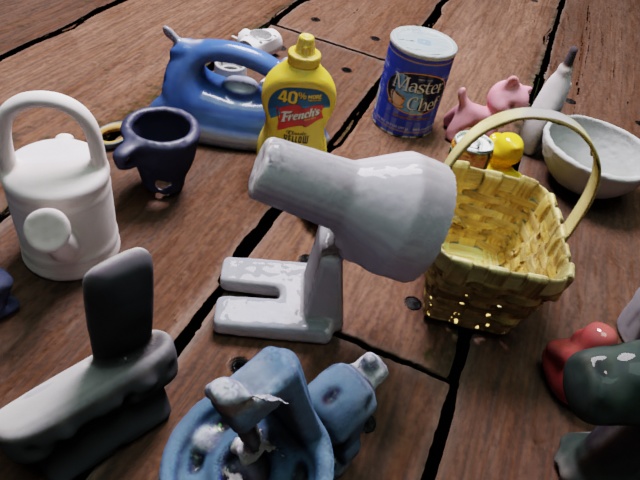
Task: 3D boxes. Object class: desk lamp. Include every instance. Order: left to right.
[{"bbox_3d":[0.005,0.002,0.551,0.203,0.213,0.118,5,43,-7],"label":"desk lamp"}]

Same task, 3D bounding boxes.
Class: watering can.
[{"bbox_3d":[-0.256,-0.054,0.567,0.101,0.194,0.172,-21,52,-30],"label":"watering can"}]

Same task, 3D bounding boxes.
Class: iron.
[{"bbox_3d":[-0.104,-0.215,0.809,0.258,0.141,0.118,8,43,-3],"label":"iron"}]

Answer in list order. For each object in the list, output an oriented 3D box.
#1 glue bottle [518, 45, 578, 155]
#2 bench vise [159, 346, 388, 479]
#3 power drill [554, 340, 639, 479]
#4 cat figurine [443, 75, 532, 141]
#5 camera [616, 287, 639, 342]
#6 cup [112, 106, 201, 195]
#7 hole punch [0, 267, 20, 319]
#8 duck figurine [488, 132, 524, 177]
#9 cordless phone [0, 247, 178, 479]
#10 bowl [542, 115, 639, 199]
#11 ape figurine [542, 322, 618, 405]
[{"bbox_3d":[0.360,-0.219,0.891,0.037,0.173,0.078,35,48,23],"label":"glue bottle"},{"bbox_3d":[-0.032,0.124,0.410,0.121,0.220,0.208,25,45,14],"label":"bench vise"},{"bbox_3d":[0.295,0.144,0.468,0.230,0.208,0.075,3,44,-9],"label":"power drill"},{"bbox_3d":[0.271,-0.213,0.905,0.128,0.118,0.067,5,43,-7],"label":"cat figurine"},{"bbox_3d":[0.423,0.110,0.611,0.143,0.101,0.136,6,43,-6],"label":"camera"},{"bbox_3d":[-0.200,-0.096,0.697,0.091,0.095,0.118,27,45,17],"label":"cup"},{"bbox_3d":[-0.352,0.037,0.527,0.108,0.091,0.101,27,45,16],"label":"hole punch"},{"bbox_3d":[0.263,-0.109,0.818,0.077,0.086,0.104,-1,44,-13],"label":"duck figurine"},{"bbox_3d":[-0.184,0.089,0.440,0.094,0.185,0.148,36,48,24],"label":"cordless phone"},{"bbox_3d":[0.406,-0.114,0.862,0.167,0.075,0.167,6,43,-6],"label":"bowl"},{"bbox_3d":[0.269,0.118,0.575,0.077,0.092,0.076,27,45,16],"label":"ape figurine"}]
